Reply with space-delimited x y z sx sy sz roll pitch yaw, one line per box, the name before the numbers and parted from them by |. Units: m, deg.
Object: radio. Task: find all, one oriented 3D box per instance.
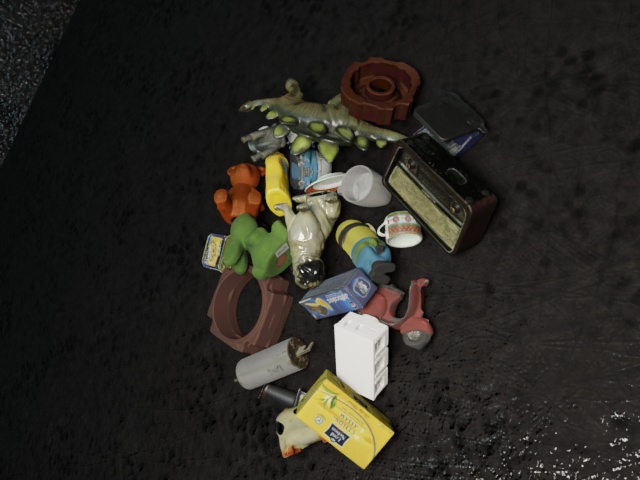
radio | 0.225 -0.094 1.036 0.230 0.073 0.131 50 149 28

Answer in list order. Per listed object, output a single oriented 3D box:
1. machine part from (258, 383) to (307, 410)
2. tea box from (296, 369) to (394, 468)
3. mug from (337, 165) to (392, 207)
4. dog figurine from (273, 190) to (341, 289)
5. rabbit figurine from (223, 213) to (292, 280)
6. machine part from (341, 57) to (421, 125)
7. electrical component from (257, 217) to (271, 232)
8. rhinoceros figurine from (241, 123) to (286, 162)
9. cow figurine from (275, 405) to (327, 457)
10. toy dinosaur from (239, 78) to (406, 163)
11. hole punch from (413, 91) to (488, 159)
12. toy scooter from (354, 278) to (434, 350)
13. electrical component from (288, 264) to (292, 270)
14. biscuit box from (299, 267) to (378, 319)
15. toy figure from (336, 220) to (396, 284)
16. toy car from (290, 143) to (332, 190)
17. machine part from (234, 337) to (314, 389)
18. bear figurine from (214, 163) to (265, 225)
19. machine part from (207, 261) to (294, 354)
machine part | -0.074 0.364 1.215 0.139 0.039 0.084 11 94 27
tea box | 0.048 0.345 1.044 0.169 0.068 0.098 37 93 -2
mug | 0.100 -0.104 1.168 0.110 0.107 0.081 -16 68 38
dog figurine | -0.006 -0.003 1.187 0.121 0.172 0.190 12 118 54
rabbit figurine | -0.152 0.013 1.268 0.170 0.121 0.159 37 83 30
machine part | 0.131 -0.326 1.177 0.179 0.056 0.179 0 55 -1
electrical component | -0.178 -0.027 1.404 0.119 0.047 0.074 29 96 40
rhinoceros figurine | -0.138 -0.256 1.367 0.112 0.073 0.190 -34 15 -10
cow figurine | -0.007 0.363 1.132 0.195 0.085 0.127 -28 72 14
toy dinosaur | 0.027 -0.263 1.221 0.472 0.104 0.198 10 50 14
hole punch | 0.259 -0.224 1.096 0.116 0.092 0.142 -25 55 -13
toy scooter | 0.155 0.129 1.081 0.184 0.075 0.135 17 87 38
electrical component | -0.055 0.043 1.304 0.094 0.021 0.063 40 102 38
biscuit box | 0.035 0.116 1.126 0.063 0.059 0.203 -48 10 -30
toy figure | 0.095 0.018 1.128 0.082 0.089 0.180 -48 32 15
toy car | -0.022 -0.175 1.278 0.162 0.103 0.109 -114 23 -74
machine part | -0.112 0.287 1.245 0.243 0.079 0.079 -27 62 30
bear figurine | -0.195 -0.137 1.370 0.120 0.131 0.196 5 59 -1
machine part | -0.177 0.164 1.327 0.202 0.087 0.201 22 92 42
